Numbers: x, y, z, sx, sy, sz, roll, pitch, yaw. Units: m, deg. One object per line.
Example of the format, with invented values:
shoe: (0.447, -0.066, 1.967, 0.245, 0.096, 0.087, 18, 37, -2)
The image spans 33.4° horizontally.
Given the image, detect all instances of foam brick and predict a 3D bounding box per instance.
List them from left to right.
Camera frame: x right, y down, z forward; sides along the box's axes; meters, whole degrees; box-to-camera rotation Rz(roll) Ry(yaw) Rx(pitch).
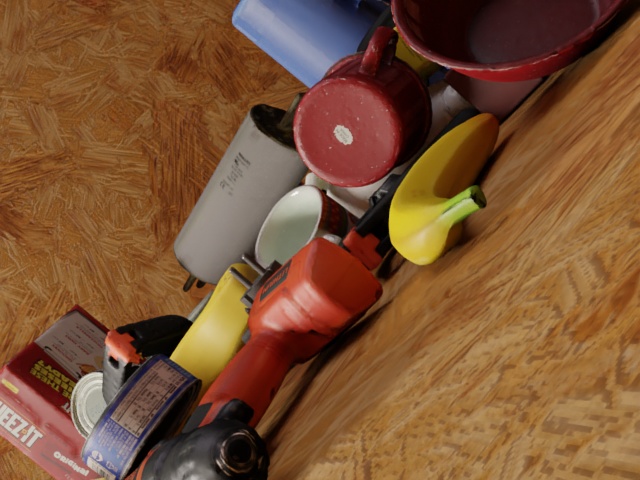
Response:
foam brick: (0.131, -0.128, 0.768, 0.051, 0.053, 0.078, -46, 4, 33)

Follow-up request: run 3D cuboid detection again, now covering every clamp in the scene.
clamp: (-0.134, 0.121, 0.891, 0.164, 0.036, 0.209, -53, -22, -1)
clamp: (0.051, -0.021, 0.743, 0.171, 0.039, 0.120, -44, -7, -49)

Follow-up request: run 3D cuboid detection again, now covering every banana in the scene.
banana: (0.073, -0.027, 0.614, 0.070, 0.037, 0.197, -30, 12, 18)

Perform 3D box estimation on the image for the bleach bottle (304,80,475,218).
bleach bottle: (0.052, -0.060, 0.896, 0.102, 0.068, 0.251, -52, 8, -35)

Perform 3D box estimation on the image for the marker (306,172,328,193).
marker: (-0.006, 0.001, 0.862, 0.020, 0.020, 0.121, 138, 142, -54)

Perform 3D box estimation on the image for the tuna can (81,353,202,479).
tuna can: (-0.113, 0.116, 0.681, 0.086, 0.034, 0.086, -54, -7, -11)

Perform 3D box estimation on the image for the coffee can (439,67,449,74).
coffee can: (0.144, -0.204, 0.960, 0.103, 0.103, 0.140, -49, 4, -1)

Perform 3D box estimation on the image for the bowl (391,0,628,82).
bowl: (0.130, -0.156, 0.686, 0.162, 0.162, 0.055, -50, -38, -11)

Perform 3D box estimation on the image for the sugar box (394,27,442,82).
sugar box: (0.077, -0.150, 0.849, 0.176, 0.048, 0.093, -36, -1, 17)

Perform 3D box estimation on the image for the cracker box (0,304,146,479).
cracker box: (-0.234, 0.165, 1.082, 0.072, 0.164, 0.213, -50, 4, 13)

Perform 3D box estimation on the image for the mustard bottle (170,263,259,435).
mustard bottle: (-0.095, 0.110, 0.820, 0.191, 0.058, 0.096, -54, -7, 4)

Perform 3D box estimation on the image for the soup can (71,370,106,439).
soup can: (-0.172, 0.150, 0.989, 0.069, 0.068, 0.102, -47, -21, 20)

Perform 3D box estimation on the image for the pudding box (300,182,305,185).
pudding box: (-0.039, -0.003, 1.095, 0.114, 0.090, 0.039, -48, 2, 17)

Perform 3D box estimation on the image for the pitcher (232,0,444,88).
pitcher: (0.036, -0.210, 1.128, 0.149, 0.242, 0.145, -54, 7, 9)

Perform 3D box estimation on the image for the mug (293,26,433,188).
mug: (0.033, -0.096, 0.770, 0.081, 0.093, 0.117, -48, -22, -66)

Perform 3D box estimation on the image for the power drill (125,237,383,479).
power drill: (-0.039, 0.085, 0.583, 0.187, 0.057, 0.185, -52, 6, -35)
